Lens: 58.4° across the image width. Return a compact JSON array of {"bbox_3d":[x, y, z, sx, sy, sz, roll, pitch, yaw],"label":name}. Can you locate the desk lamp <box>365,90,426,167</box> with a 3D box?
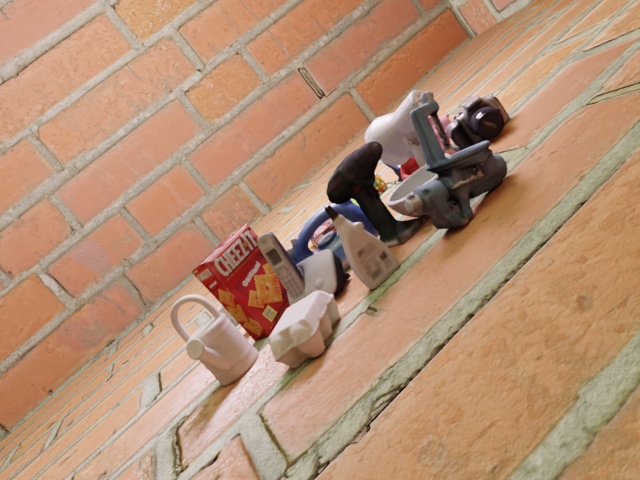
[{"bbox_3d":[0.230,-0.222,1.296,0.202,0.214,0.118,-26,17,49],"label":"desk lamp"}]

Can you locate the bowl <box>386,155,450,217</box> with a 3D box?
[{"bbox_3d":[0.224,-0.099,1.191,0.167,0.075,0.167,-37,11,9],"label":"bowl"}]

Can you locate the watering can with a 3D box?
[{"bbox_3d":[-0.222,0.195,1.160,0.101,0.194,0.172,-41,11,-11],"label":"watering can"}]

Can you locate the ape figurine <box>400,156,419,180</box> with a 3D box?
[{"bbox_3d":[0.231,-0.180,1.448,0.078,0.092,0.076,-40,11,-4],"label":"ape figurine"}]

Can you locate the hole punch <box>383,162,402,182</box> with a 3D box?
[{"bbox_3d":[0.244,-0.223,1.578,0.109,0.091,0.101,-41,11,-10],"label":"hole punch"}]

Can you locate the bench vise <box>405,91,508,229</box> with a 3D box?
[{"bbox_3d":[0.217,-0.142,1.005,0.121,0.220,0.208,-25,18,51],"label":"bench vise"}]

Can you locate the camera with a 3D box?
[{"bbox_3d":[0.373,-0.281,1.361,0.143,0.101,0.137,-36,12,16],"label":"camera"}]

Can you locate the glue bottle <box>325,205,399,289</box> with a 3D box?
[{"bbox_3d":[0.066,0.004,1.039,0.078,0.173,0.037,-42,12,-13],"label":"glue bottle"}]

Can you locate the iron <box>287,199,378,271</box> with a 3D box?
[{"bbox_3d":[0.012,0.005,1.294,0.258,0.141,0.118,-40,11,-4],"label":"iron"}]

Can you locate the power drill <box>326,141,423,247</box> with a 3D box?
[{"bbox_3d":[0.110,-0.088,1.170,0.076,0.208,0.229,-45,13,-27],"label":"power drill"}]

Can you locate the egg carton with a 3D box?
[{"bbox_3d":[-0.026,0.155,1.010,0.107,0.069,0.150,-33,13,28],"label":"egg carton"}]

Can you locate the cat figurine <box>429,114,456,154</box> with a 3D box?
[{"bbox_3d":[0.302,-0.264,1.482,0.128,0.118,0.067,-38,11,5],"label":"cat figurine"}]

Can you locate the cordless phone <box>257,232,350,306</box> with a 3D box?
[{"bbox_3d":[-0.042,0.049,1.177,0.147,0.185,0.094,-31,14,36],"label":"cordless phone"}]
